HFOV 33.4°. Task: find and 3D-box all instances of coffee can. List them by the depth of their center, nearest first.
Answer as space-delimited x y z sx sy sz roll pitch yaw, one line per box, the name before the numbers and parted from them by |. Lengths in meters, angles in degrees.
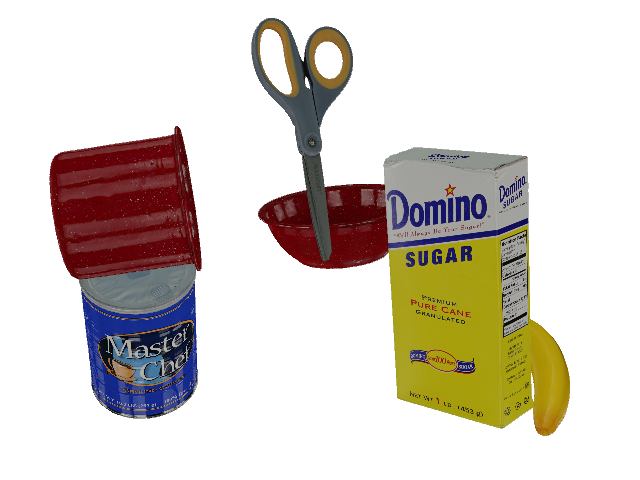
coffee can | -0.165 0.079 0.982 0.103 0.140 0.103 2 39 -2

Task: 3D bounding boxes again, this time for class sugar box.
sugar box | 0.092 0.029 0.716 0.094 0.176 0.048 9 22 42

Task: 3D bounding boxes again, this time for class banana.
banana | 0.226 0.132 1.137 0.069 0.037 0.198 -26 34 1

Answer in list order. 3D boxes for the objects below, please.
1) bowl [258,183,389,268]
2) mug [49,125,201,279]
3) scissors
bowl | 0.021 -0.012 1.064 0.162 0.055 0.162 -6 16 2
mug | -0.123 -0.021 0.687 0.081 0.093 0.117 -9 0 -3
scissors | 0.005 -0.092 0.878 0.096 0.202 0.016 -22 -1 -24
